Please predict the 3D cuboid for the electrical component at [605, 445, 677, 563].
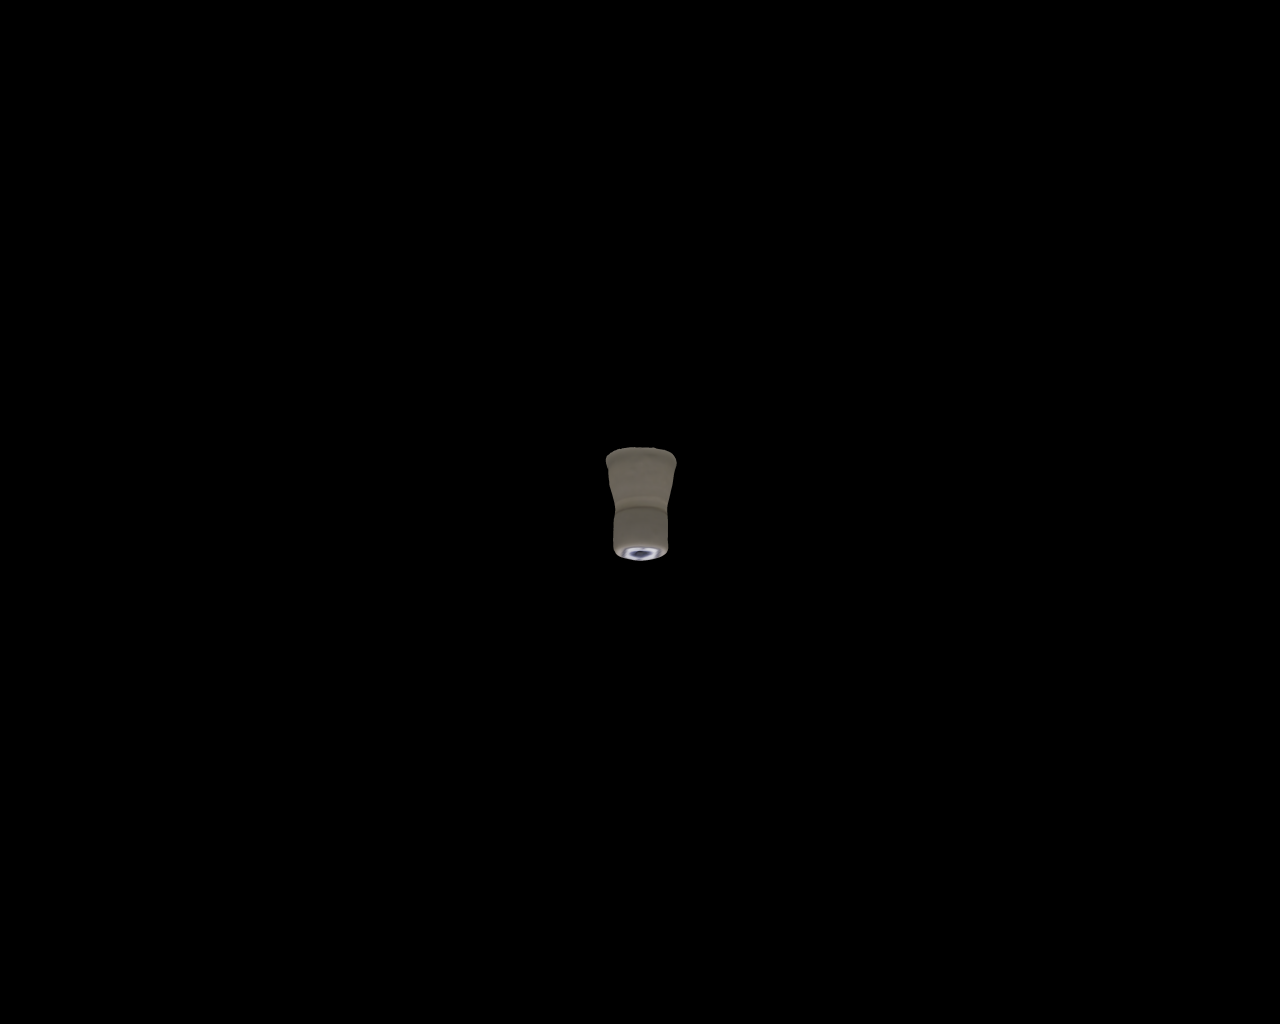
[{"bbox_3d":[0.001,-0.003,0.650,0.044,0.065,0.044,0,-19,0],"label":"electrical component"}]
